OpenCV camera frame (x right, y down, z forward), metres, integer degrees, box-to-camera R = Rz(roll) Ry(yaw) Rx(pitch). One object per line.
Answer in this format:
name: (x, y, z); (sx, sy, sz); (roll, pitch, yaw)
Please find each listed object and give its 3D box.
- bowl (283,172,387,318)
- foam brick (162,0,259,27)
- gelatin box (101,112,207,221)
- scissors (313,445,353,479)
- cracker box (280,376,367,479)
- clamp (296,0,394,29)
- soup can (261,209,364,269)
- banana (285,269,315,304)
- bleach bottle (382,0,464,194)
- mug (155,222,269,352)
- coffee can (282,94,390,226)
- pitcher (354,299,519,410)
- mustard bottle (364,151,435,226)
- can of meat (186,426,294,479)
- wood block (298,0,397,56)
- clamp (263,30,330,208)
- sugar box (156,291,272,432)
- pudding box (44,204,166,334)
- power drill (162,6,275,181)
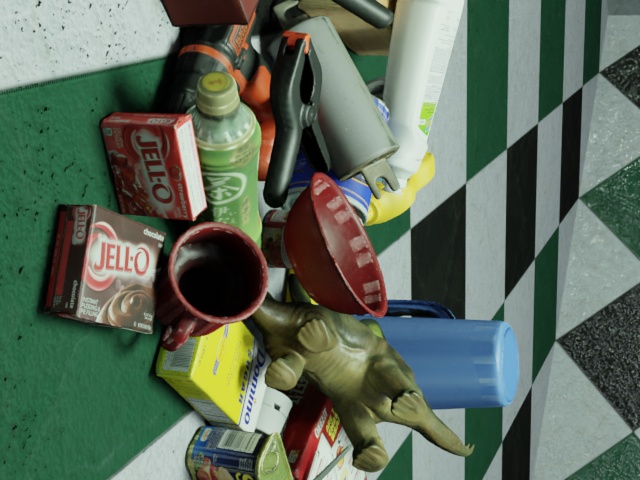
bowl: (0.009, 0.015, 1.086); (0.162, 0.055, 0.162); (56, 18, -29)
foam brick: (-0.099, -0.229, 0.964); (0.051, 0.078, 0.053); (66, 33, -48)
gelatin box: (-0.139, -0.063, 0.899); (0.030, 0.073, 0.089); (-51, 140, -53)
scissors: (-0.046, 0.291, 1.156); (0.202, 0.016, 0.096); (-54, 139, 3)
cracker box: (-0.010, 0.283, 1.296); (0.164, 0.072, 0.213); (-63, 148, -46)
clamp: (-0.019, -0.306, 1.141); (0.209, 0.036, 0.164); (-4, 65, -46)
soup can: (-0.008, 0.001, 1.201); (0.068, 0.102, 0.068); (4, 90, -68)
banana: (-0.013, 0.044, 1.284); (0.069, 0.037, 0.198); (46, 52, -62)
bleach bottle: (0.111, -0.180, 1.307); (0.102, 0.068, 0.251); (-9, 113, -62)
mug: (-0.108, 0.049, 0.953); (0.082, 0.093, 0.117); (-36, -154, 58)
coffee can: (0.019, -0.095, 1.248); (0.102, 0.103, 0.140); (53, 46, -59)
pitcher: (0.131, 0.152, 1.389); (0.144, 0.243, 0.149); (2, 85, -67)
mustard bottle: (0.083, -0.069, 1.423); (0.191, 0.096, 0.058); (-50, 141, -56)
can of meat: (-0.081, 0.238, 1.090); (0.057, 0.084, 0.102); (-62, 148, -45)
wood block: (0.057, -0.298, 1.322); (0.205, 0.090, 0.091); (17, 80, -68)
clamp: (-0.027, -0.118, 1.064); (0.120, 0.039, 0.171); (-57, 147, -51)
sugar box: (-0.101, 0.126, 1.069); (0.176, 0.048, 0.093); (56, 43, -56)
pudding box: (-0.174, 0.025, 0.875); (0.113, 0.039, 0.090); (29, 67, -66)
power drill: (-0.082, -0.139, 1.050); (0.187, 0.057, 0.184); (62, 42, -55)
